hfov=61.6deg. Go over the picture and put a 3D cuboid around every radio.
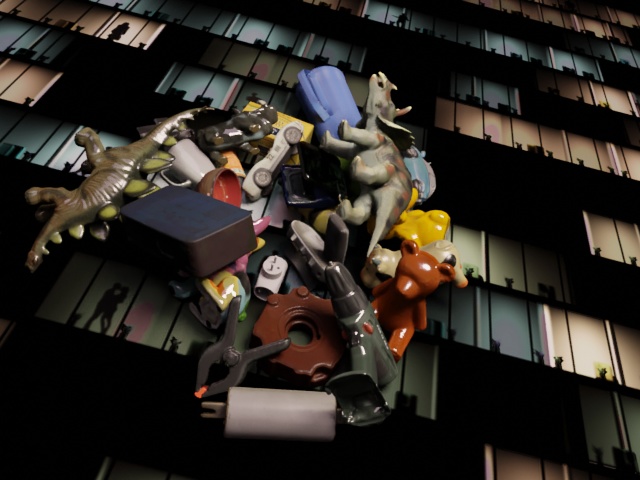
[{"bbox_3d":[-0.231,-0.021,0.924,0.230,0.073,0.131,19,38,37],"label":"radio"}]

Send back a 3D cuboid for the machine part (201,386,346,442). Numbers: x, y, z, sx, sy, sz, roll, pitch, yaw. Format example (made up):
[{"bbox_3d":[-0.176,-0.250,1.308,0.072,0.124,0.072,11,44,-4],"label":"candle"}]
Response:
[{"bbox_3d":[-0.062,0.272,0.835,0.243,0.079,0.079,6,49,-10],"label":"machine part"}]

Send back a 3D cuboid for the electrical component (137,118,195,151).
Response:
[{"bbox_3d":[-0.350,-0.237,1.218,0.119,0.047,0.075,-20,57,-26],"label":"electrical component"}]

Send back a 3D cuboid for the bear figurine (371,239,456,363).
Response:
[{"bbox_3d":[0.146,0.106,0.946,0.120,0.195,0.132,37,53,14],"label":"bear figurine"}]

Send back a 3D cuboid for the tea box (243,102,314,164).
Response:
[{"bbox_3d":[-0.112,-0.249,1.271,0.170,0.068,0.098,21,49,4],"label":"tea box"}]

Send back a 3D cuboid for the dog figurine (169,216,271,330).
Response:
[{"bbox_3d":[-0.157,0.043,0.990,0.192,0.108,0.219,38,50,20],"label":"dog figurine"}]

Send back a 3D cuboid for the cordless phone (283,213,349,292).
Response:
[{"bbox_3d":[-0.002,-0.004,1.012,0.089,0.184,0.147,-23,59,-23],"label":"cordless phone"}]

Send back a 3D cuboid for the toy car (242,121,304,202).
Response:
[{"bbox_3d":[-0.098,-0.172,1.162,0.056,0.073,0.201,32,78,5],"label":"toy car"}]

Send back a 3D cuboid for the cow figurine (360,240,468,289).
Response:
[{"bbox_3d":[0.172,0.051,1.036,0.195,0.127,0.085,-16,32,15],"label":"cow figurine"}]

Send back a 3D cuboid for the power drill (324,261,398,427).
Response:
[{"bbox_3d":[0.055,0.171,0.848,0.086,0.231,0.207,-23,24,11],"label":"power drill"}]

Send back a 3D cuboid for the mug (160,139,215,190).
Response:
[{"bbox_3d":[-0.276,-0.146,1.139,0.107,0.080,0.109,40,50,8],"label":"mug"}]

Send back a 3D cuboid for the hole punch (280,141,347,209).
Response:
[{"bbox_3d":[-0.015,-0.121,1.082,0.115,0.092,0.142,18,43,-34],"label":"hole punch"}]

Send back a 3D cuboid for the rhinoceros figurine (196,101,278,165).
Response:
[{"bbox_3d":[-0.173,-0.236,1.167,0.190,0.073,0.112,-28,47,-20],"label":"rhinoceros figurine"}]

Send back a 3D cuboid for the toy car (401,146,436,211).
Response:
[{"bbox_3d":[0.216,-0.141,1.236,0.103,0.109,0.162,5,56,-30],"label":"toy car"}]

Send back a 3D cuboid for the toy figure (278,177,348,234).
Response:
[{"bbox_3d":[-0.018,-0.081,1.143,0.180,0.082,0.089,41,58,17],"label":"toy figure"}]

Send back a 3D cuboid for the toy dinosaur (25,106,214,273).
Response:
[{"bbox_3d":[-0.392,-0.123,1.043,0.199,0.105,0.471,27,67,10],"label":"toy dinosaur"}]

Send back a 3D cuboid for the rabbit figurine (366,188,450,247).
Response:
[{"bbox_3d":[0.175,-0.023,1.110,0.173,0.162,0.122,15,59,23],"label":"rabbit figurine"}]

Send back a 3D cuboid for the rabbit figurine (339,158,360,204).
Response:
[{"bbox_3d":[0.092,-0.156,1.181,0.159,0.121,0.170,-35,68,-20],"label":"rabbit figurine"}]

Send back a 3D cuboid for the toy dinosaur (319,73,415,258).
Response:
[{"bbox_3d":[0.117,-0.128,1.031,0.192,0.131,0.405,5,60,-24],"label":"toy dinosaur"}]

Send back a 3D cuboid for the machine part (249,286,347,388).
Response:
[{"bbox_3d":[-0.034,0.167,0.944,0.179,0.056,0.179,7,51,-8],"label":"machine part"}]
